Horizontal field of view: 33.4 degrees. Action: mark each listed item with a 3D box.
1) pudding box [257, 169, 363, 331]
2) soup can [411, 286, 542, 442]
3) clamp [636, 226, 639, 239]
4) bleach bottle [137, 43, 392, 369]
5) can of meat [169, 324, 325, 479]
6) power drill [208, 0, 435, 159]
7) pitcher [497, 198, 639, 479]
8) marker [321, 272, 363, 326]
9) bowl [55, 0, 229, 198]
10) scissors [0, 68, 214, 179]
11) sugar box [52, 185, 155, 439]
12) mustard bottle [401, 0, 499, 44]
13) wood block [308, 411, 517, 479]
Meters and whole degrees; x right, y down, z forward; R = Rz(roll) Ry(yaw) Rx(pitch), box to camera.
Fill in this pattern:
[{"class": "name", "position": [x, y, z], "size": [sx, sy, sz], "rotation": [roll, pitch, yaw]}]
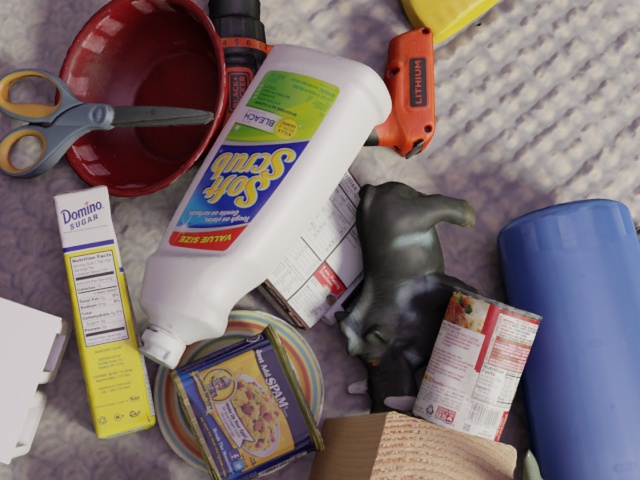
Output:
[{"class": "pudding box", "position": [-0.005, 0.001, 0.835], "size": [0.113, 0.039, 0.090], "rotation": [-49, 124, -15]}, {"class": "soup can", "position": [0.114, 0.093, 0.781], "size": [0.068, 0.068, 0.102], "rotation": [19, 90, -6]}, {"class": "clamp", "position": [0.296, 0.066, 0.879], "size": [0.039, 0.120, 0.171], "rotation": [-12, 104, 7]}, {"class": "bleach bottle", "position": [-0.049, -0.020, 0.768], "size": [0.103, 0.068, 0.250], "rotation": [20, 72, 27]}, {"class": "can of meat", "position": [-0.055, 0.126, 0.791], "size": [0.084, 0.057, 0.102], "rotation": [-23, 84, -12]}, {"class": "power drill", "position": [-0.002, -0.138, 0.876], "size": [0.187, 0.057, 0.184], "rotation": [0, 83, -7]}, {"class": "pitcher", "position": [0.203, 0.098, 0.833], "size": [0.148, 0.145, 0.243], "rotation": [4, 71, -46]}, {"class": "marker", "position": [0.042, 0.020, 0.871], "size": [0.020, 0.020, 0.121], "rotation": [42, 75, 0]}, {"class": "bowl", "position": [-0.127, -0.108, 0.825], "size": [0.162, 0.055, 0.162], "rotation": [-4, 81, 28]}, {"class": "scissors", "position": [-0.175, -0.076, 0.804], "size": [0.202, 0.016, 0.096], "rotation": [20, 92, 27]}, {"class": "sugar box", "position": [-0.160, 0.056, 0.790], "size": [0.048, 0.093, 0.176], "rotation": [-13, 81, -12]}, {"class": "mustard bottle", "position": [0.077, -0.269, 0.914], "size": [0.096, 0.058, 0.191], "rotation": [-36, 86, -5]}, {"class": "wood block", "position": [0.052, 0.177, 0.745], "size": [0.090, 0.206, 0.091], "rotation": [17, 77, -7]}]
